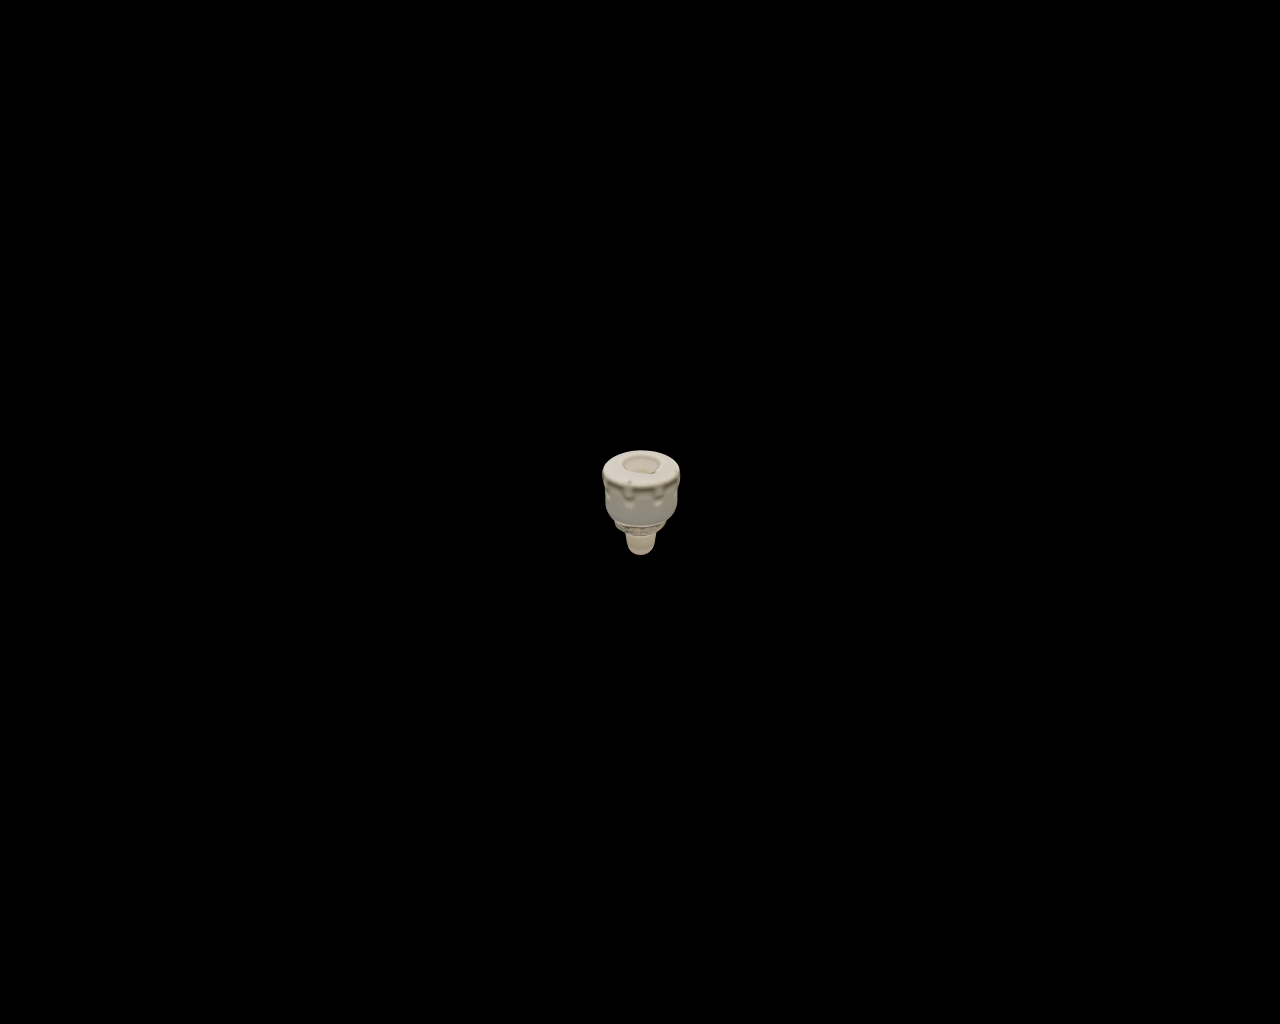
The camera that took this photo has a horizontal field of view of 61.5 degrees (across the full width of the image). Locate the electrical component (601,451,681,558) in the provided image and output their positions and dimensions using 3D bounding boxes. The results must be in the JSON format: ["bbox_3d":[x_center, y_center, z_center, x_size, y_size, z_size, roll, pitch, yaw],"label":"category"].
[{"bbox_3d":[0.001,-0.003,0.650,0.048,0.062,0.048,0,28,0],"label":"electrical component"}]
